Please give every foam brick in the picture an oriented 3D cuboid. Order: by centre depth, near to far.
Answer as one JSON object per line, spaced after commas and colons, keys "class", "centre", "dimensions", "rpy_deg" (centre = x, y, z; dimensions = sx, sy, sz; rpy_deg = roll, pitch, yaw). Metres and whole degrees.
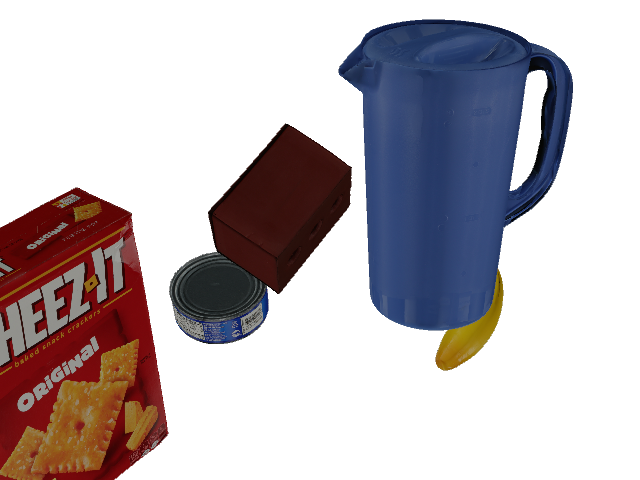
{"class": "foam brick", "centre": [-0.023, -0.019, 0.645], "dimensions": [0.051, 0.078, 0.053], "rpy_deg": [32, -22, 16]}

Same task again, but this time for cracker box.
{"class": "cracker box", "centre": [-0.197, 0.095, 0.762], "dimensions": [0.072, 0.214, 0.163], "rpy_deg": [21, 40, 33]}

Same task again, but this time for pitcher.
{"class": "pitcher", "centre": [0.108, -0.053, 0.881], "dimensions": [0.149, 0.243, 0.144], "rpy_deg": [18, 33, 30]}

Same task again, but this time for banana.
{"class": "banana", "centre": [0.143, 0.059, 1.024], "dimensions": [0.070, 0.037, 0.197], "rpy_deg": [-23, 24, 16]}

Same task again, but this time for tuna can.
{"class": "tuna can", "centre": [-0.088, 0.051, 0.940], "dimensions": [0.086, 0.034, 0.086], "rpy_deg": [-2, 42, 2]}
